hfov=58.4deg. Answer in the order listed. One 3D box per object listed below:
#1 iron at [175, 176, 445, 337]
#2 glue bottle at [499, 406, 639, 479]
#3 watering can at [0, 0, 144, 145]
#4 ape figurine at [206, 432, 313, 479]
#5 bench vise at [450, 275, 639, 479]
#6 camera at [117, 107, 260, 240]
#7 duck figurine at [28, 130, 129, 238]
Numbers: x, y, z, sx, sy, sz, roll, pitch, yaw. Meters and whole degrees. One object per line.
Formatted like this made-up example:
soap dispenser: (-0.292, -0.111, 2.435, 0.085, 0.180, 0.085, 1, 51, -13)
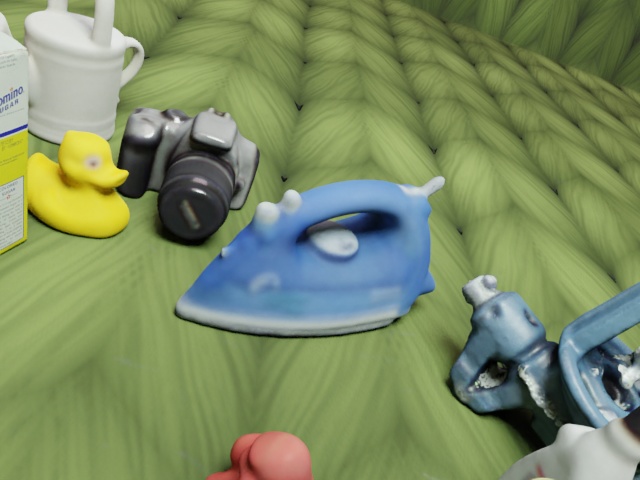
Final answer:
iron: (0.005, 0.002, 0.522, 0.259, 0.141, 0.118, -5, 42, -36)
glue bottle: (0.164, 0.156, 0.366, 0.037, 0.173, 0.078, 13, 34, -15)
watering can: (-0.264, -0.205, 0.607, 0.101, 0.194, 0.173, 26, 33, 6)
ape figurine: (-0.031, 0.146, 0.337, 0.076, 0.092, 0.078, 26, 33, 6)
bench vise: (0.210, 0.087, 0.451, 0.207, 0.219, 0.122, 30, 33, 11)
camera: (-0.135, -0.073, 0.581, 0.143, 0.101, 0.136, 15, 33, -12)
duck figurine: (-0.221, -0.060, 0.525, 0.104, 0.086, 0.077, 26, 33, 4)
